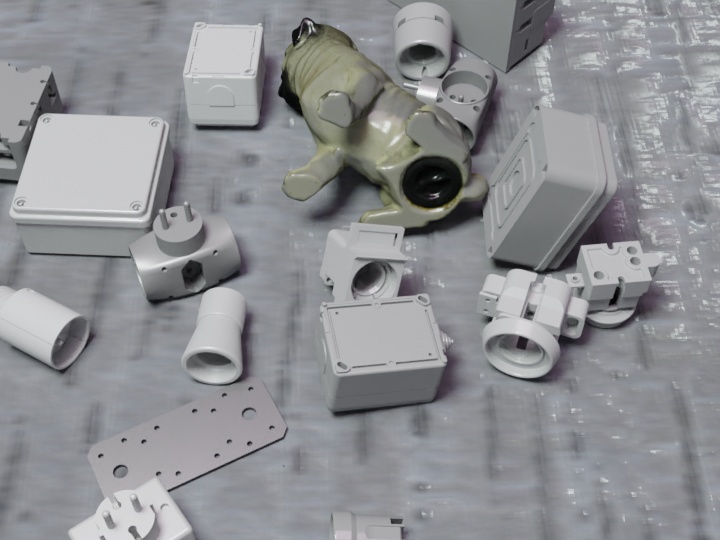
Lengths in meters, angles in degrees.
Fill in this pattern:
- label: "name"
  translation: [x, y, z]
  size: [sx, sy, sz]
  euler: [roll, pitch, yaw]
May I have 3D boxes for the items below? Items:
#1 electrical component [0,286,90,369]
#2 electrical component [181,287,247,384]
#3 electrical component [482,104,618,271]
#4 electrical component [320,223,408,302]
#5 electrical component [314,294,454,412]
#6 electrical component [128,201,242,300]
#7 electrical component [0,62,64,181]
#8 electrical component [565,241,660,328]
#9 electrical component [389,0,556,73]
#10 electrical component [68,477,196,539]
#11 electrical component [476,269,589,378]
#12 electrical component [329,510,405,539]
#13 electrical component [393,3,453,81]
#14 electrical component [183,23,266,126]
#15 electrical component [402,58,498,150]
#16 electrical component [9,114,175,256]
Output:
- label: "electrical component"
  translation: [-0.246, 0.037, 0.794]
  size: [0.081, 0.043, 0.043]
  euler: [24, 57, 17]
- label: "electrical component"
  translation: [-0.104, 0.046, 0.791]
  size: [0.044, 0.044, 0.065]
  euler: [3, 48, 2]
- label: "electrical component"
  translation: [0.143, -0.061, 0.822]
  size: [0.057, 0.113, 0.078]
  euler: [11, 51, -14]
- label: "electrical component"
  translation: [0.000, 0.000, 0.805]
  size: [0.042, 0.081, 0.064]
  euler: [4, 21, -26]
- label: "electrical component"
  translation: [0.019, 0.061, 0.771]
  size: [0.096, 0.061, 0.061]
  euler: [-4, 53, -13]
- label: "electrical component"
  translation: [-0.135, -0.021, 0.816]
  size: [0.077, 0.079, 0.043]
  euler: [-19, 52, -14]
- label: "electrical component"
  translation: [-0.289, -0.122, 0.906]
  size: [0.050, 0.055, 0.089]
  euler: [6, 53, 4]
- label: "electrical component"
  translation: [0.187, 0.011, 0.807]
  size: [0.066, 0.055, 0.048]
  euler: [-5, 53, -4]
- label: "electrical component"
  translation: [0.102, -0.265, 0.994]
  size: [0.150, 0.089, 0.062]
  euler: [38, 62, 25]
- label: "electrical component"
  translation: [-0.145, 0.164, 0.678]
  size: [0.066, 0.076, 0.047]
  euler: [-30, 59, -21]
- label: "electrical component"
  translation: [0.121, 0.041, 0.784]
  size: [0.078, 0.058, 0.057]
  euler: [16, 52, 11]
- label: "electrical component"
  translation: [0.004, 0.176, 0.694]
  size: [0.046, 0.040, 0.040]
  euler: [2, 53, -5]
- label: "electrical component"
  translation: [0.057, -0.205, 0.971]
  size: [0.055, 0.055, 0.047]
  euler: [2, 56, 1]
- label: "electrical component"
  translation: [-0.117, -0.173, 0.946]
  size: [0.062, 0.061, 0.096]
  euler: [1, 45, 0]
- label: "electrical component"
  translation: [0.072, -0.147, 0.933]
  size: [0.079, 0.044, 0.077]
  euler: [15, 55, 11]
- label: "electrical component"
  translation: [-0.212, -0.069, 0.866]
  size: [0.109, 0.056, 0.108]
  euler: [2, 53, 1]
